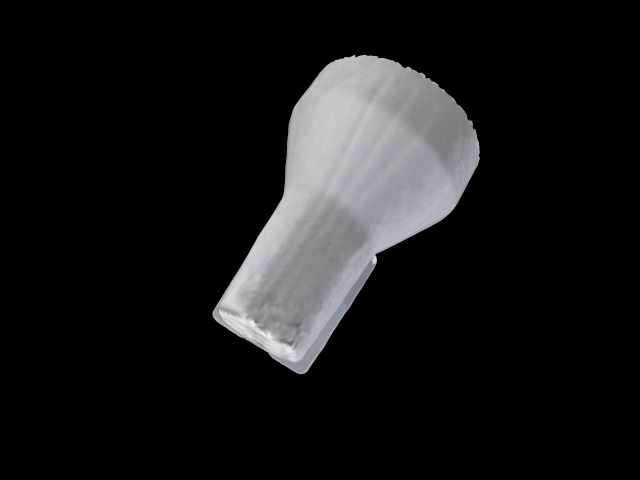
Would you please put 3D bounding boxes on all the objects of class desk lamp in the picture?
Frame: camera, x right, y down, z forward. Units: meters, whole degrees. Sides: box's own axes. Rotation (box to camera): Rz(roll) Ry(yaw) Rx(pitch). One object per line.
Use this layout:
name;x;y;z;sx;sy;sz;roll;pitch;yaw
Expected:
desk lamp;0.004;0.001;0.400;0.118;0.213;0.203;32;86;3
